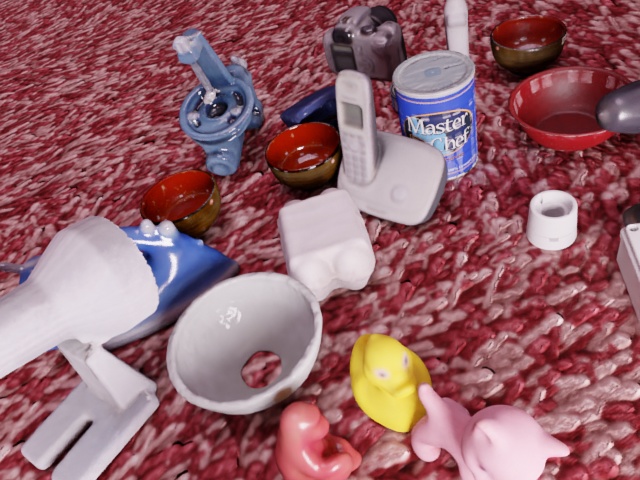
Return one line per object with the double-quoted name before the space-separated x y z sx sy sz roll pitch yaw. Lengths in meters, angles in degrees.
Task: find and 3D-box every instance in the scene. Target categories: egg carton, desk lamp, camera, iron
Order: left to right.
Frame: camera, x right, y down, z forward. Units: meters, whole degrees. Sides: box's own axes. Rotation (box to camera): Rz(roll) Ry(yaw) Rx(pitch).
"desk lamp" -0.243 0.110 0.570 0.117 0.214 0.203 17 54 31
"iron" -0.240 0.035 0.695 0.258 0.142 0.118 -22 44 -4
"egg carton" 0.006 0.003 0.700 0.107 0.069 0.150 -18 44 0
"camera" 0.093 -0.365 1.011 0.142 0.101 0.137 18 55 32

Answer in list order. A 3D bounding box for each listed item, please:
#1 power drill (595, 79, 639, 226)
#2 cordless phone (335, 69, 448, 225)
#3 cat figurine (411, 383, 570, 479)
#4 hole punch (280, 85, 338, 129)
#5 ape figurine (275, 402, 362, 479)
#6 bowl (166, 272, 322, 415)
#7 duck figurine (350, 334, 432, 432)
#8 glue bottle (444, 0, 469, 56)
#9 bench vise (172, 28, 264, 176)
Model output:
"power drill" 0.373 -0.090 0.574 0.229 0.209 0.075 -23 44 -5
"cordless phone" 0.081 -0.116 0.709 0.147 0.185 0.094 20 56 33
"cat figurine" 0.131 0.161 0.469 0.067 0.118 0.127 -41 49 -22
"hole punch" -0.005 -0.200 0.888 0.109 0.091 0.100 -33 46 -15
"ape figurine" -0.010 0.179 0.515 0.076 0.092 0.077 -19 44 -1
"bowl" -0.071 0.118 0.607 0.167 0.075 0.167 -9 45 9
"duck figurine" 0.064 0.122 0.552 0.077 0.086 0.104 -28 45 -10
"glue bottle" 0.212 -0.333 0.890 0.037 0.173 0.078 -6 45 12
"bench vise" -0.167 -0.237 0.883 0.121 0.220 0.207 -16 44 3
